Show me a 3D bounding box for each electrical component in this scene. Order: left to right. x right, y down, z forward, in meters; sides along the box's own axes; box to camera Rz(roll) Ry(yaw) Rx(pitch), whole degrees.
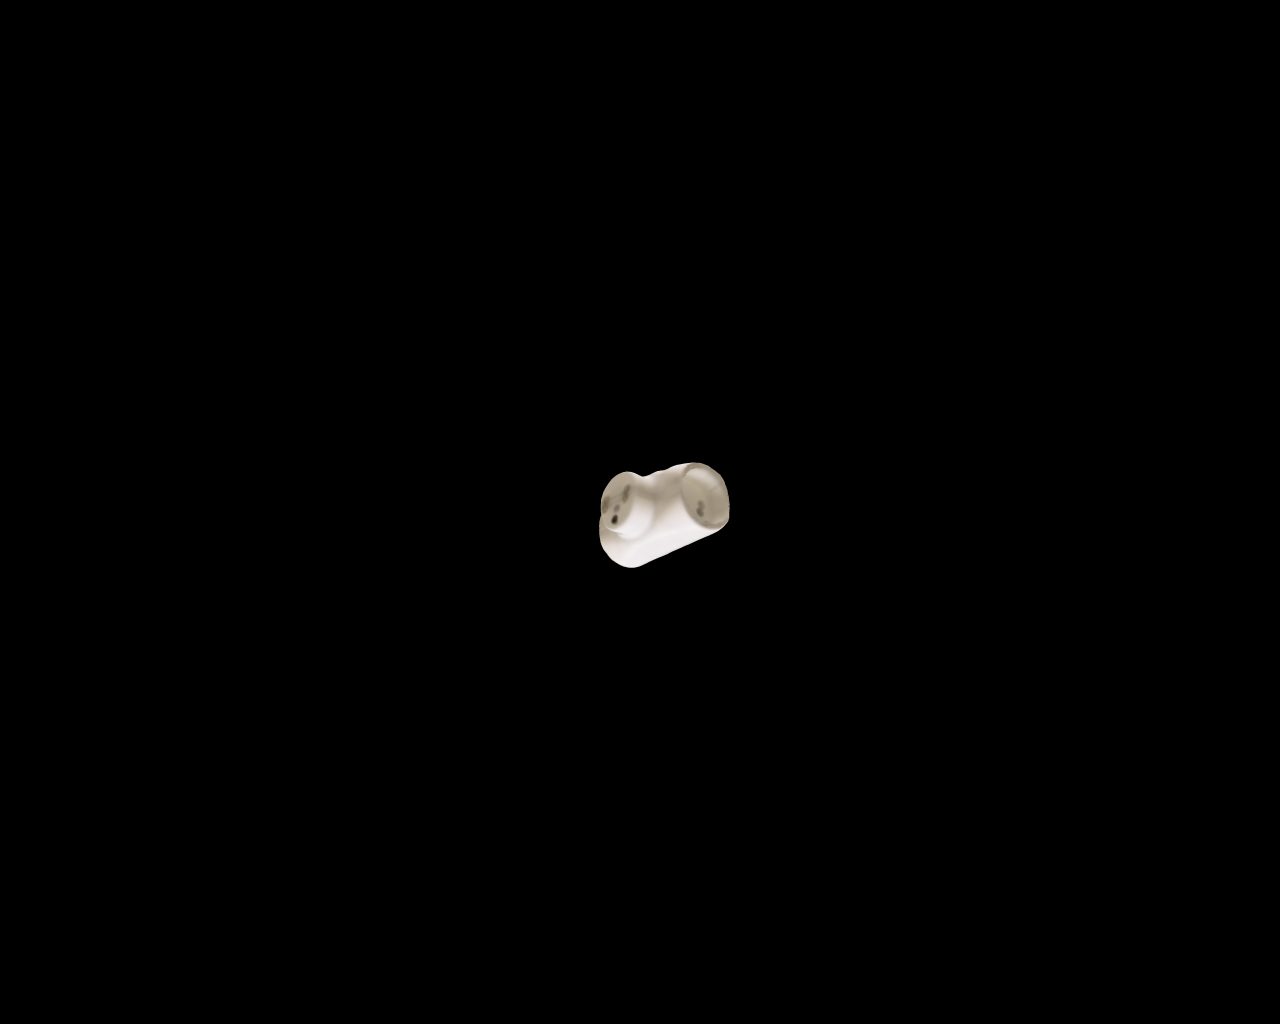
[{"bbox_3d":[0.001,-0.003,0.650,0.079,0.044,0.077,21,-33,-36],"label":"electrical component"}]
